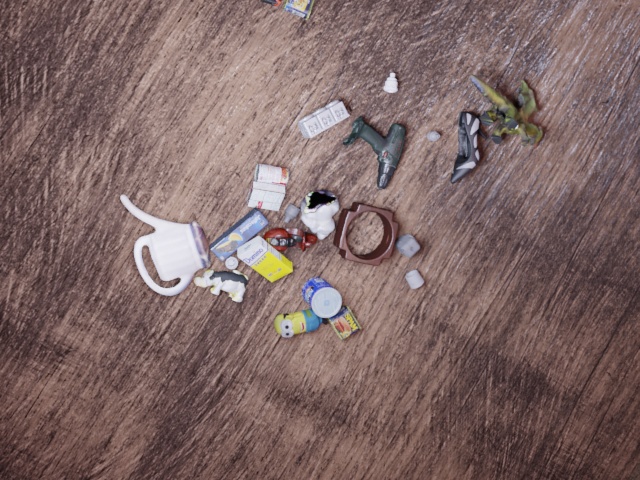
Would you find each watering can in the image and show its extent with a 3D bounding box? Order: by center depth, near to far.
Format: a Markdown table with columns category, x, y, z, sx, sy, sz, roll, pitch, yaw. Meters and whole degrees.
| category | x | y | z | sx | sy | sz | roll | pitch | yaw |
| --- | --- | --- | --- | --- | --- | --- | --- | --- | --- |
| watering can | -0.470 | 0.001 | 1.597 | 0.225 | 0.104 | 0.344 | -18 | 103 | -13 |

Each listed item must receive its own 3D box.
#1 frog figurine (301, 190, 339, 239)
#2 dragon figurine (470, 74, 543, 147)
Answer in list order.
| category | x | y | z | sx | sy | sz | roll | pitch | yaw |
| --- | --- | --- | --- | --- | --- | --- | --- | --- | --- |
| frog figurine | 0.005 | -0.088 | 1.740 | 0.138 | 0.124 | 0.156 | -37 | 143 | -16 |
| dragon figurine | 0.698 | -0.487 | 1.871 | 0.405 | 0.121 | 0.247 | 53 | 58 | -21 |
